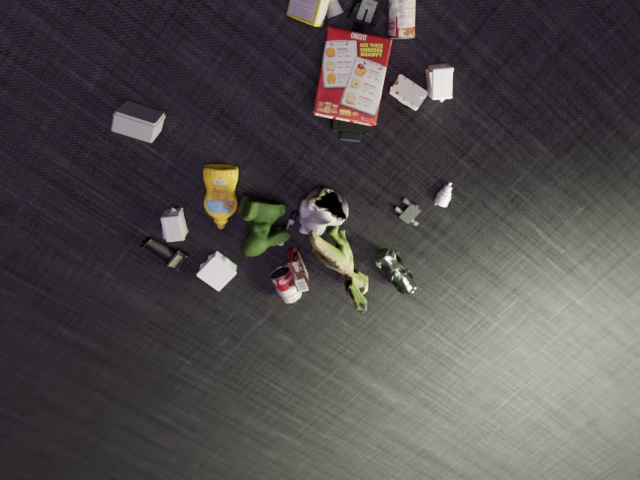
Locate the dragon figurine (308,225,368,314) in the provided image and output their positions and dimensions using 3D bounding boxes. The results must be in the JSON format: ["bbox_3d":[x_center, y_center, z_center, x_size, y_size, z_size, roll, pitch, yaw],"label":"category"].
[{"bbox_3d":[0.072,0.093,1.456,0.121,0.409,0.245,-34,78,10],"label":"dragon figurine"}]

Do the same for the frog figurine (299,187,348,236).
[{"bbox_3d":[0.005,-0.076,1.506,0.137,0.125,0.156,9,152,-16],"label":"frog figurine"}]
